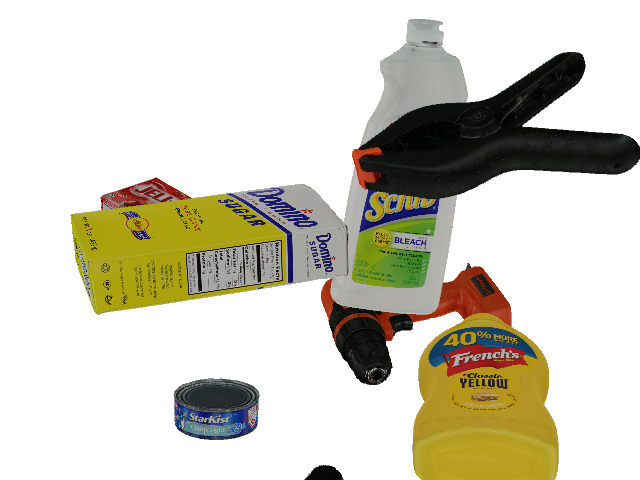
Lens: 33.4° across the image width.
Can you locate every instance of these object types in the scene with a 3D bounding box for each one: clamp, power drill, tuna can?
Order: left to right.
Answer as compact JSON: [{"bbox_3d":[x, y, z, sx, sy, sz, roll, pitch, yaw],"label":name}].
[{"bbox_3d":[-0.105,0.170,1.075,0.086,0.034,0.086,2,13,-1],"label":"tuna can"},{"bbox_3d":[0.103,0.086,1.136,0.187,0.057,0.184,-5,28,-10],"label":"power drill"},{"bbox_3d":[0.109,-0.060,0.664,0.171,0.039,0.120,-22,33,-2],"label":"clamp"}]

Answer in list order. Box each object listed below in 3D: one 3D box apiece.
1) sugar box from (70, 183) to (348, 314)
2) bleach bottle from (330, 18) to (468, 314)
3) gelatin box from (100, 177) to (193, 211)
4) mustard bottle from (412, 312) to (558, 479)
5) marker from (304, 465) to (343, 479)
[{"bbox_3d":[-0.078,0.002,0.739,0.176,0.048,0.093,-11,25,-16],"label":"sugar box"},{"bbox_3d":[0.070,-0.064,0.926,0.102,0.251,0.068,6,18,5],"label":"bleach bottle"},{"bbox_3d":[-0.161,-0.026,1.051,0.089,0.030,0.073,30,35,31],"label":"gelatin box"},{"bbox_3d":[0.120,0.107,0.783,0.096,0.058,0.191,-1,25,9],"label":"mustard bottle"},{"bbox_3d":[-0.023,0.130,0.458,0.020,0.020,0.120,0,17,31],"label":"marker"}]
